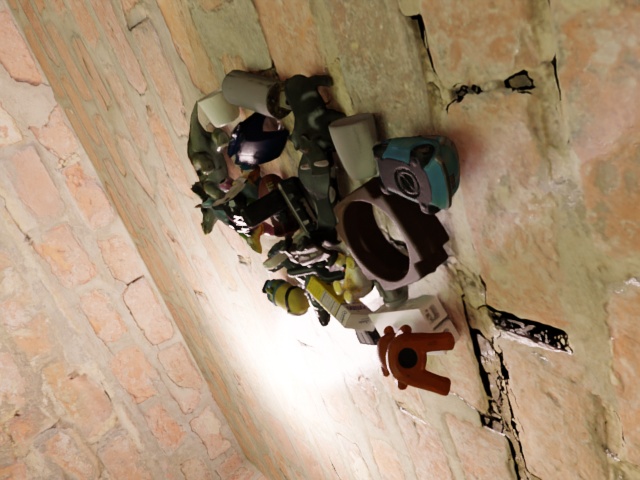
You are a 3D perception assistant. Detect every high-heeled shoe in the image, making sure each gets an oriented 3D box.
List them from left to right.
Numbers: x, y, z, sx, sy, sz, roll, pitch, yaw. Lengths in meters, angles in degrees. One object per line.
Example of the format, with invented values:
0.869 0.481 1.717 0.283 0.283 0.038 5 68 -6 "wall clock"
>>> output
0.025 -0.105 1.135 0.086 0.145 0.248 15 103 34 "high-heeled shoe"

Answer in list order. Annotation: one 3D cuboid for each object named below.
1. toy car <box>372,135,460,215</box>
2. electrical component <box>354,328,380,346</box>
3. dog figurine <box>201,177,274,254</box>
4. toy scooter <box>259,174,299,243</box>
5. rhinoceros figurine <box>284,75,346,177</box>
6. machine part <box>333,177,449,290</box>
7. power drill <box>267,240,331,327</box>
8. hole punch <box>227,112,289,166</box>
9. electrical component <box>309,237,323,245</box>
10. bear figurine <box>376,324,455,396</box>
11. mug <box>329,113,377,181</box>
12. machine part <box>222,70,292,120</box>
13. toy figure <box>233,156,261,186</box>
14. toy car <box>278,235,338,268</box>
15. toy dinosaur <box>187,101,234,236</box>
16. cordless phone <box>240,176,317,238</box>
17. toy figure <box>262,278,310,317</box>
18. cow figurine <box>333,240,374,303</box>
0.161 -0.115 0.836 0.162 0.103 0.109 27 143 50 "toy car"
0.125 0.230 1.310 0.075 0.048 0.119 -5 113 59 "electrical component"
-0.183 -0.057 1.391 0.192 0.108 0.219 6 146 48 "dog figurine"
-0.094 -0.063 1.289 0.135 0.075 0.183 -106 -2 -55 "toy scooter"
-0.012 -0.214 1.002 0.073 0.112 0.190 4 115 54 "rhinoceros figurine"
0.131 -0.016 1.007 0.201 0.087 0.201 57 154 0 "machine part"
-0.050 0.106 1.423 0.207 0.086 0.231 41 147 34 "power drill"
-0.140 -0.218 1.203 0.092 0.116 0.142 46 152 2 "hole punch"
-0.003 -0.004 1.250 0.094 0.063 0.021 7 125 53 "electrical component"
0.177 0.228 1.047 0.195 0.132 0.120 73 -156 -80 "bear figurine"
0.063 -0.165 0.963 0.110 0.081 0.107 -120 14 -70 "mug"
-0.132 -0.307 1.129 0.244 0.079 0.079 27 140 42 "machine part"
-0.181 -0.189 1.353 0.064 0.058 0.154 -95 -8 -55 "toy figure"
-0.029 0.031 1.173 0.089 0.053 0.202 31 170 -17 "toy car"
-0.303 -0.206 1.459 0.192 0.131 0.404 27 137 41 "toy dinosaur"
-0.075 -0.053 1.188 0.089 0.184 0.146 -21 100 57 "cordless phone"
-0.100 0.159 1.557 0.180 0.082 0.089 29 144 45 "toy figure"
0.085 0.044 1.150 0.068 0.098 0.167 29 123 50 "cow figurine"
